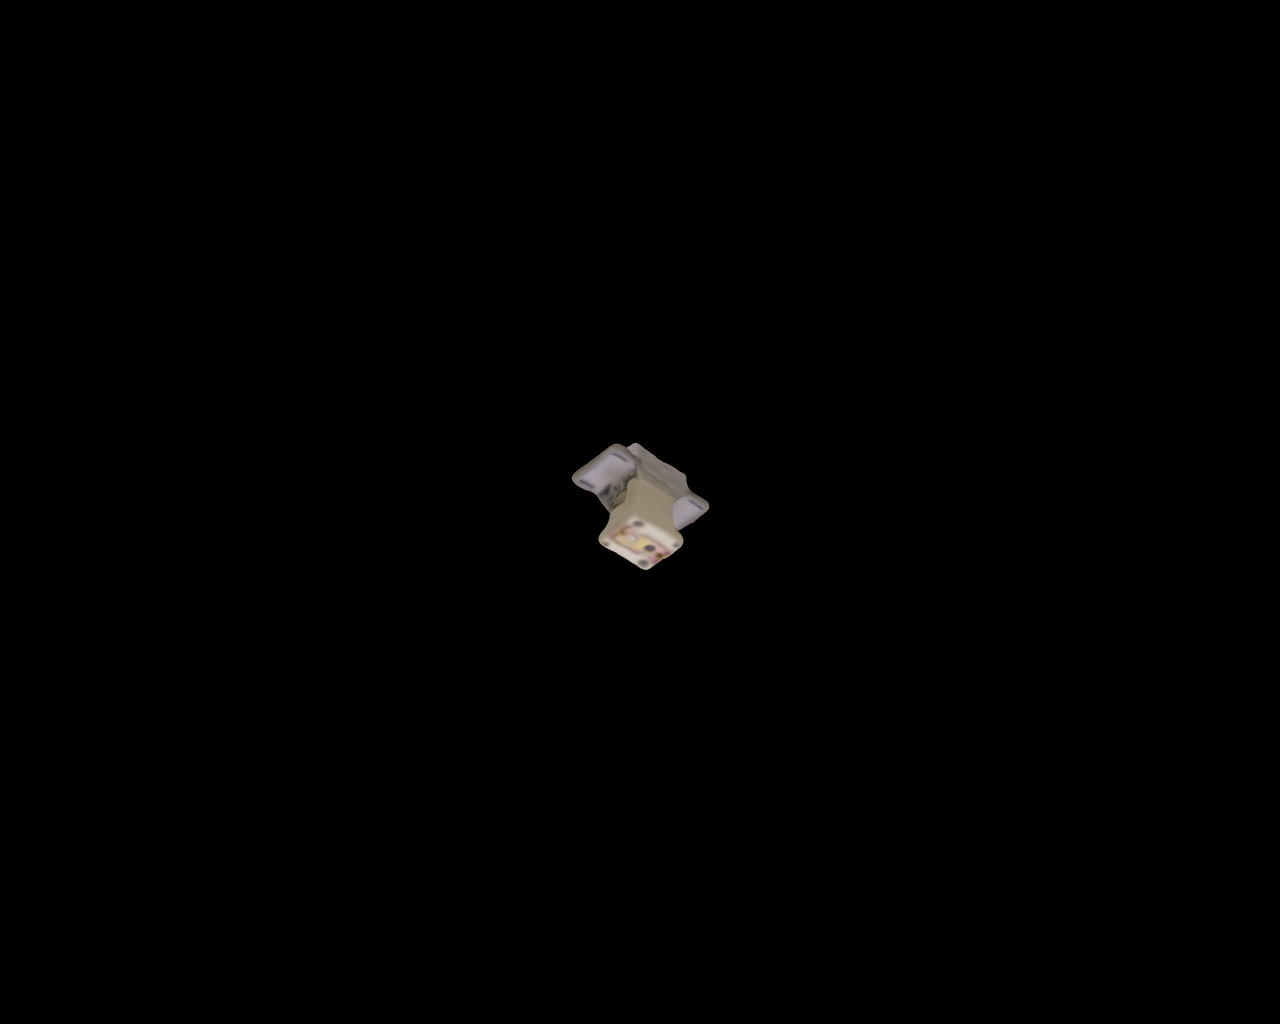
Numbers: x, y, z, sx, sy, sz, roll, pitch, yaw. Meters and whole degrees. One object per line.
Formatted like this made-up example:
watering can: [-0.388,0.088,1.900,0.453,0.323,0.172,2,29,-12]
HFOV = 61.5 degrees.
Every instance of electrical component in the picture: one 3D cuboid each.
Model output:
electrical component: [0.001,-0.003,0.650,0.081,0.064,0.042,31,-50,-30]
